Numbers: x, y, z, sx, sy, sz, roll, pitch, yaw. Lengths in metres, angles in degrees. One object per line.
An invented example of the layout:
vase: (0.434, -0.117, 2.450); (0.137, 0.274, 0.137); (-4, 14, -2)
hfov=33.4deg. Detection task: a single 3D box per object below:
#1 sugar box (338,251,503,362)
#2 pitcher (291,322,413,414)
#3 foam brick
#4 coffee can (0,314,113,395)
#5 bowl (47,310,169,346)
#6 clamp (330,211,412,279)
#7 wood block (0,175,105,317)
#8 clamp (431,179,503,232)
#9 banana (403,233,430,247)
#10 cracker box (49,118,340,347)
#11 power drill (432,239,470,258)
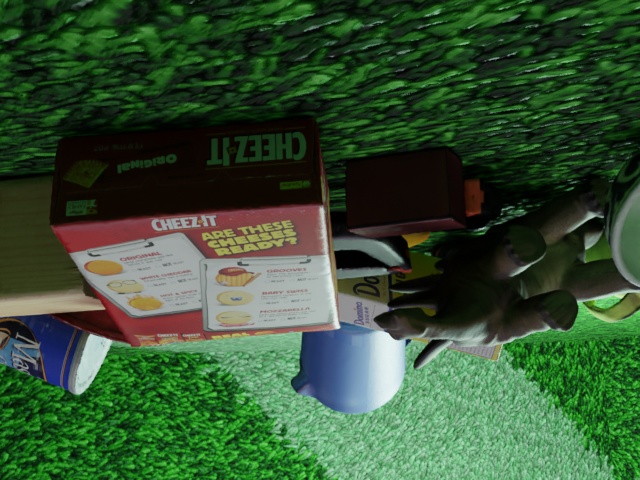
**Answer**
sugar box: (0.101, 0.056, 1.070); (0.176, 0.093, 0.048); (15, 129, 4)
pitcher: (0.049, 0.096, 1.229); (0.145, 0.149, 0.243); (17, 155, 8)
foam brick: (0.063, -0.033, 0.775); (0.078, 0.051, 0.053); (-7, 171, 20)
coffee can: (-0.263, 0.067, 0.965); (0.140, 0.103, 0.103); (21, 171, 3)
bowl: (-0.180, 0.025, 0.900); (0.162, 0.055, 0.162); (24, -167, -6)
clamp: (-0.020, 0.004, 0.867); (0.209, 0.036, 0.165); (13, 149, -36)
wood block: (-0.259, 0.010, 0.797); (0.206, 0.091, 0.090); (-5, 170, 9)
clamp: (0.112, -0.025, 0.888); (0.120, 0.039, 0.172); (-7, 179, -18)
banana: (0.006, -0.005, 0.994); (0.198, 0.037, 0.069); (-2, -171, 1)
cracker box: (-0.073, 0.002, 0.730); (0.164, 0.072, 0.214); (-5, 154, 2)
power drill: (0.217, 0.026, 1.188); (0.187, 0.057, 0.184); (0, 174, -6)
